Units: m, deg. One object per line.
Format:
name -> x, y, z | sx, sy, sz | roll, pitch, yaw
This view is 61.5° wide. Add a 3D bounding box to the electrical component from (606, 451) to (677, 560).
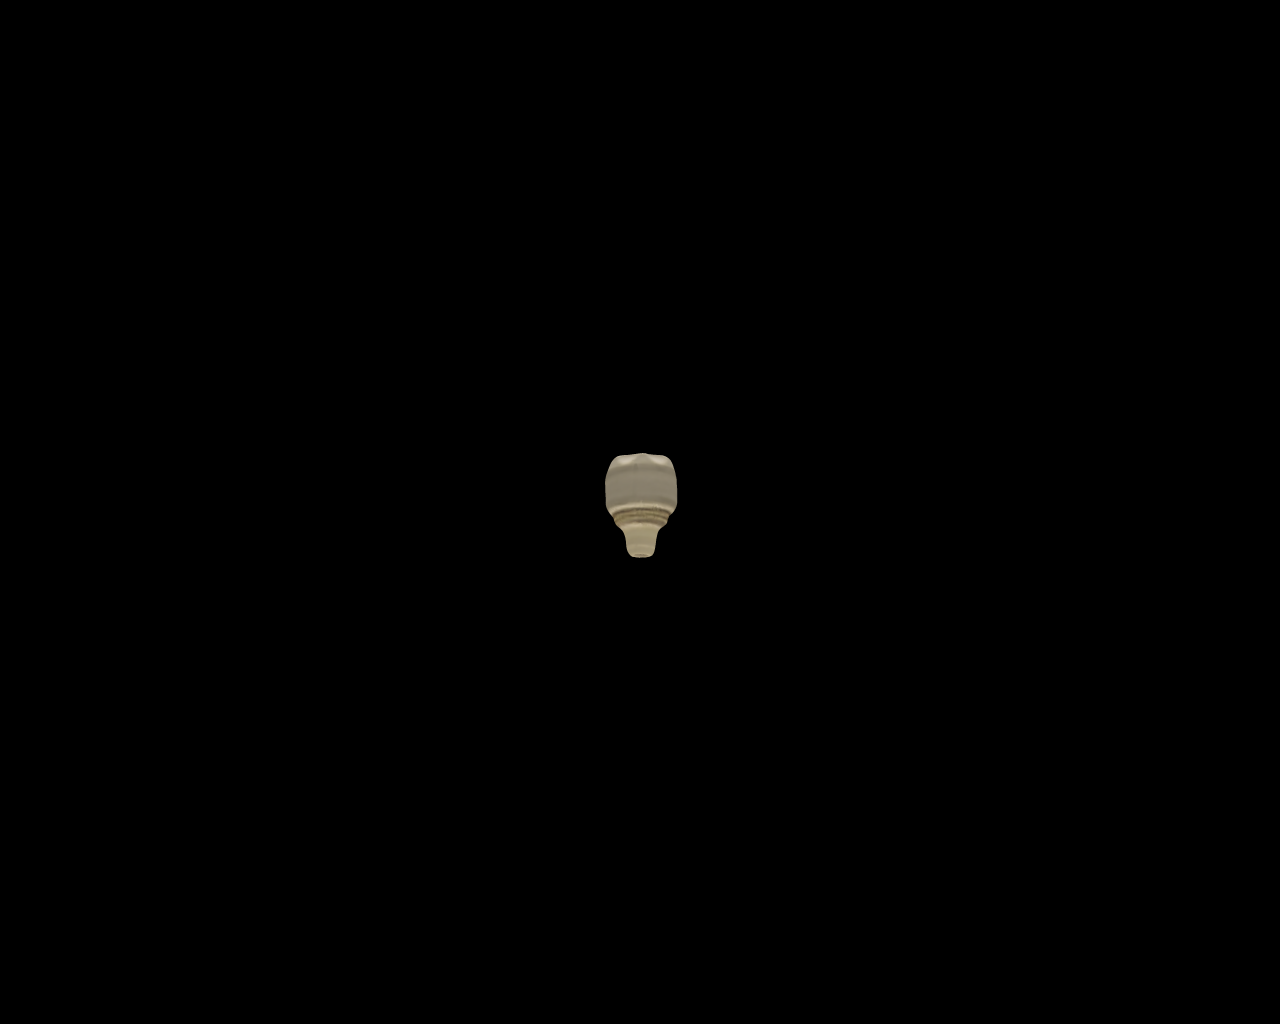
electrical component -> 0.001, -0.003, 0.650 | 0.043, 0.062, 0.043 | 0, -15, 0
